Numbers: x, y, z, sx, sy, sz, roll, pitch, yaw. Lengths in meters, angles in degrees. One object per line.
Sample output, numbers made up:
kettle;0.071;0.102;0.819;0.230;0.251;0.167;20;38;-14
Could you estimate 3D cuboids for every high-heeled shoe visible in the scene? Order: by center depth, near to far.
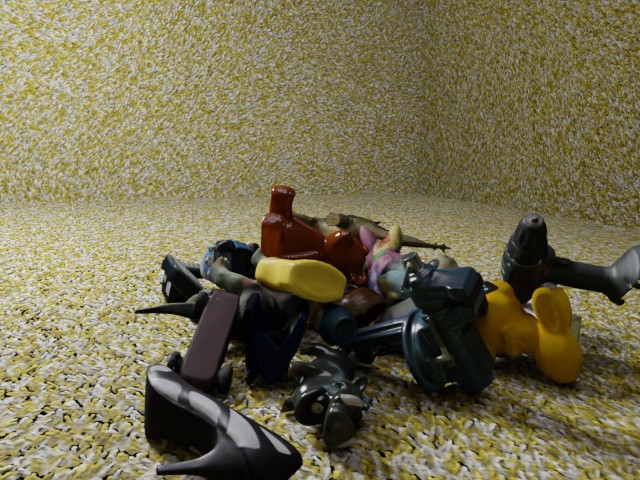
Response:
high-heeled shoe;-0.120;0.196;0.607;0.145;0.086;0.249;2;15;-22

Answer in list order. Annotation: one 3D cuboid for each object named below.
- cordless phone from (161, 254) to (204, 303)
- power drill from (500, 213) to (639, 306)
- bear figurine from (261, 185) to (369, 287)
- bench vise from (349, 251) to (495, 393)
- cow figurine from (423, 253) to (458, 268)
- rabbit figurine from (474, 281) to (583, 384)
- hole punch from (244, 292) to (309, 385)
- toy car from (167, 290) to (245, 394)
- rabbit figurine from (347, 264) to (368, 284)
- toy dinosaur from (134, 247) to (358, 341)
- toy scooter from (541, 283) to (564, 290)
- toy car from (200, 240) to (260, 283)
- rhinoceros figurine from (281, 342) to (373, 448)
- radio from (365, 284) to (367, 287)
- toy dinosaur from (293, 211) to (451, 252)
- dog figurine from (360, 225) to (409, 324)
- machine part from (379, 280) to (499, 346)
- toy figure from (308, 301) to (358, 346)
cordless phone;-0.243;0.084;1.156;0.184;0.088;0.147;3;10;-24
power drill;0.396;0.040;0.853;0.207;0.086;0.231;2;-32;4
bear figurine;-0.002;0.000;0.938;0.196;0.131;0.120;13;44;3
bench vise;0.129;0.131;0.770;0.241;0.223;0.129;-22;24;36
cow figurine;0.212;0.082;1.131;0.085;0.127;0.195;-1;-20;-28
rabbit figurine;0.334;0.147;0.846;0.173;0.162;0.122;34;16;36
hole punch;-0.063;0.143;0.788;0.092;0.115;0.142;2;8;-3
toy car;-0.159;0.147;0.792;0.089;0.053;0.202;12;31;-3
rabbit figurine;0.021;0.097;1.141;0.159;0.121;0.170;16;37;43
toy dinosaur;-0.099;0.113;0.951;0.192;0.131;0.405;30;36;32
toy scooter;0.431;0.108;1.040;0.075;0.135;0.184;4;12;-1
toy car;-0.187;0.057;1.086;0.103;0.109;0.161;-7;-13;29
rhinoceros figurine;0.010;0.194;0.682;0.112;0.073;0.190;13;9;-1
radio;0.067;0.070;1.315;0.230;0.073;0.131;10;12;31
toy dinosaur;0.077;-0.017;1.326;0.472;0.105;0.198;14;11;36
dog figurine;0.140;0.050;1.035;0.108;0.219;0.191;-5;-31;-9
machine part;0.180;0.118;0.867;0.079;0.079;0.243;-10;-19;-48
toy figure;0.011;0.118;0.826;0.057;0.064;0.155;41;-7;-20
